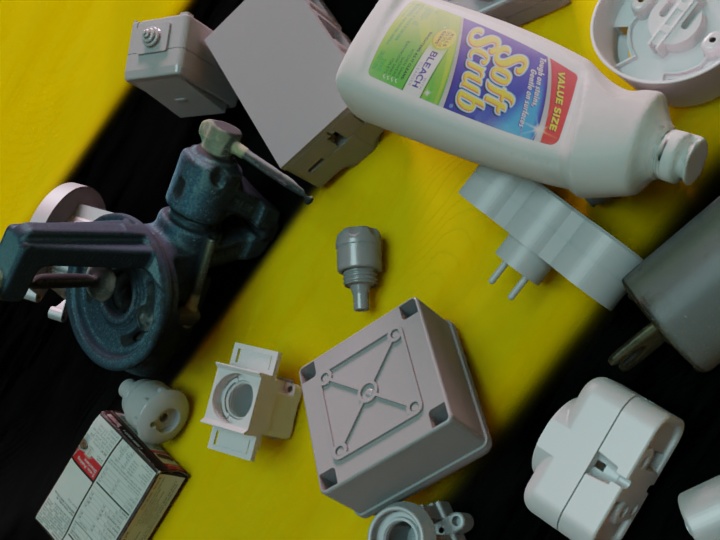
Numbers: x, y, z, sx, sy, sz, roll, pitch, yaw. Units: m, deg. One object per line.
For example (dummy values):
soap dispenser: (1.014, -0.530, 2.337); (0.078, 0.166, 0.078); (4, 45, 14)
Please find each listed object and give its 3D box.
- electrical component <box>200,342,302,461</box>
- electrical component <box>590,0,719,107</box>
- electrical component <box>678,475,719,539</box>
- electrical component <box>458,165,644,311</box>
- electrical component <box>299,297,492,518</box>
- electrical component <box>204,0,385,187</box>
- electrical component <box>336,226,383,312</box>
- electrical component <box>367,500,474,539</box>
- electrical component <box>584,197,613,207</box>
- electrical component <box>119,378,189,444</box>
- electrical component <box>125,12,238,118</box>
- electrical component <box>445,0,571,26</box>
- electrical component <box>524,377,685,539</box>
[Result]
electrical component: (-0.078, 0.099, 0.799); (0.042, 0.064, 0.081); (11, 82, 32)
electrical component: (0.205, -0.155, 0.693); (0.099, 0.064, 0.099); (-9, 72, 29)
electrical component: (0.221, 0.134, 0.617); (0.078, 0.040, 0.040); (-32, 62, 21)
electrical component: (0.116, -0.015, 0.717); (0.138, 0.052, 0.073); (42, 100, 34)
electrical component: (0.022, 0.093, 0.727); (0.109, 0.056, 0.108); (-33, 44, 20)
electrical component: (-0.045, -0.151, 0.850); (0.089, 0.062, 0.150); (-41, 59, 16)
electrical component: (0.000, 0.000, 0.796); (0.035, 0.035, 0.061); (-10, 74, 29)
electrical component: (0.036, 0.178, 0.710); (0.066, 0.055, 0.048); (-36, 61, 19)
electrical component: (0.165, -0.074, 0.708); (0.055, 0.045, 0.045); (-37, 60, 18)
electrical component: (-0.172, 0.108, 0.868); (0.062, 0.048, 0.048); (28, 92, 41)
electrical component: (-0.151, -0.170, 0.900); (0.062, 0.096, 0.061); (0, 77, 31)
electrical component: (0.095, -0.209, 0.770); (0.083, 0.076, 0.047); (-20, 67, 26)
electrical component: (0.146, 0.117, 0.660); (0.059, 0.054, 0.095); (32, 94, 34)
